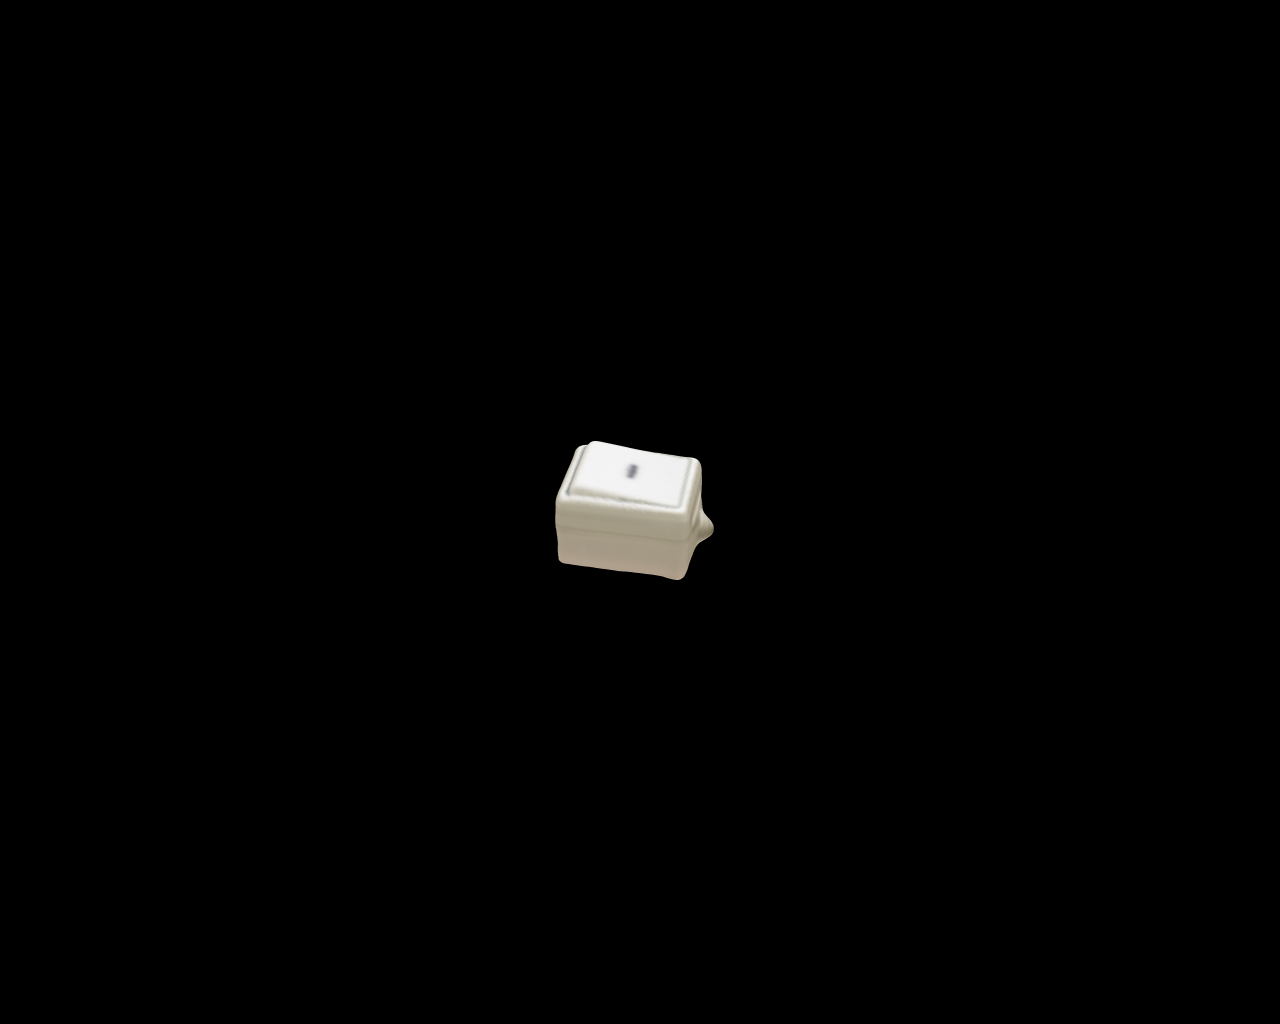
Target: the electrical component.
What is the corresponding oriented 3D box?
[{"bbox_3d":[0.001,-0.003,0.650,0.096,0.061,0.062,7,40,9],"label":"electrical component"}]
